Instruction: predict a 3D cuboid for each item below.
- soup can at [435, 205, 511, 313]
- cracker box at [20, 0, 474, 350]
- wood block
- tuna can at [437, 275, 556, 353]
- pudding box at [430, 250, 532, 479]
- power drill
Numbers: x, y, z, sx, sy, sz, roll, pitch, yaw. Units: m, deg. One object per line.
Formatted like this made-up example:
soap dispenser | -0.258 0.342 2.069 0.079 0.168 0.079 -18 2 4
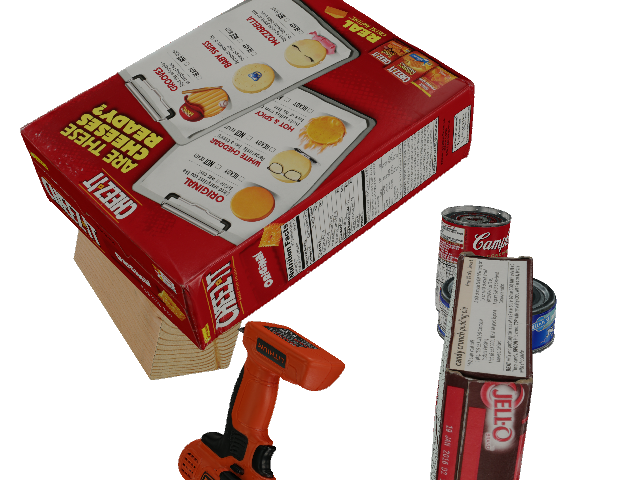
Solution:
soup can | 0.150 0.023 1.056 0.068 0.102 0.068 2 16 -1
cracker box | -0.040 -0.057 0.638 0.213 0.072 0.164 -36 55 -22
wood block | -0.167 0.037 1.080 0.090 0.091 0.206 -4 35 -35
tuna can | 0.129 0.052 0.782 0.086 0.034 0.086 0 20 0
pudding box | 0.071 0.068 0.470 0.039 0.090 0.113 7 26 6
power drill | -0.046 0.182 0.984 0.057 0.188 0.185 14 11 -47
